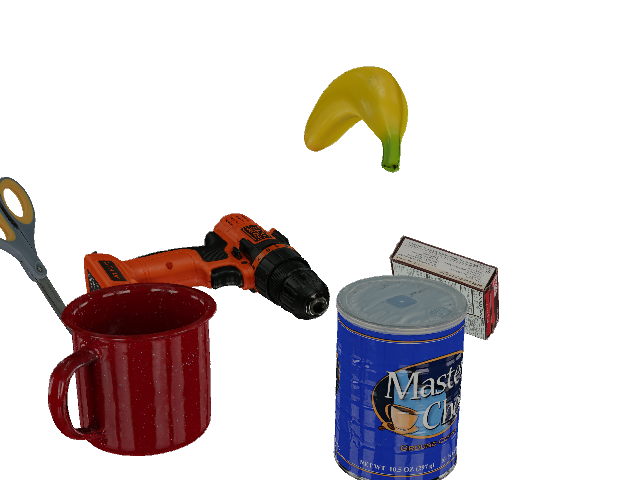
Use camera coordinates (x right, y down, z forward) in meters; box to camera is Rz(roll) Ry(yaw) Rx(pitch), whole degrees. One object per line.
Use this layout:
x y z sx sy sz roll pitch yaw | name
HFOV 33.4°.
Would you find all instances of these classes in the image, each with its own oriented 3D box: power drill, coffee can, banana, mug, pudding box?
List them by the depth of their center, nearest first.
-0.116 0.082 0.649 0.093 0.081 0.117 11 21 32 | mug
0.024 -0.095 0.786 0.037 0.069 0.198 22 2 -17 | banana
0.063 0.111 0.857 0.103 0.140 0.103 1 20 0 | coffee can
-0.105 0.039 0.959 0.187 0.057 0.185 -13 26 -26 | power drill
0.133 0.050 1.134 0.114 0.039 0.090 18 -35 24 | pudding box

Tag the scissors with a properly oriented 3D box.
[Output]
-0.292 0.015 1.106 0.016 0.201 0.096 -26 25 26 | scissors
